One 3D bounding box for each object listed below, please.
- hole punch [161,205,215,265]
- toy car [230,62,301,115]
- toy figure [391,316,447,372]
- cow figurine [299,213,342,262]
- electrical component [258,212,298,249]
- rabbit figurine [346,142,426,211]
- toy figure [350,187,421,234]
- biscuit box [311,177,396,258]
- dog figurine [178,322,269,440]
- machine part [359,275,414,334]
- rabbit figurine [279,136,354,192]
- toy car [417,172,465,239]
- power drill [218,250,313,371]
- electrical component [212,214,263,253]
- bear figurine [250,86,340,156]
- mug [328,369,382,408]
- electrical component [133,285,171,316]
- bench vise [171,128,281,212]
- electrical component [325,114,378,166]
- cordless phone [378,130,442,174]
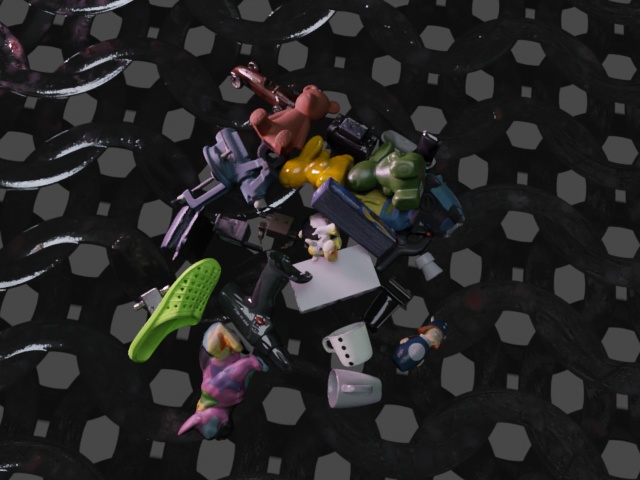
[{"bbox_3d":[-0.310,-0.015,1.219,0.092,0.115,0.142,24,74,13],"label":"hole punch"},{"bbox_3d":[-0.134,-0.382,1.350,0.202,0.053,0.089,38,59,8],"label":"toy car"},{"bbox_3d":[0.229,0.232,1.200,0.154,0.058,0.064,-36,117,-13],"label":"toy figure"},{"bbox_3d":[-0.003,-0.005,1.211,0.098,0.167,0.068,-10,118,6],"label":"cow figurine"},{"bbox_3d":[-0.100,-0.022,1.265,0.102,0.045,0.078,13,45,-2],"label":"electrical component"},{"bbox_3d":[0.146,-0.156,1.209,0.170,0.121,0.159,2,41,21],"label":"rabbit figurine"},{"bbox_3d":[0.150,-0.074,1.258,0.180,0.082,0.089,19,38,22],"label":"toy figure"},{"bbox_3d":[0.076,-0.050,1.189,0.202,0.059,0.063,38,117,-14],"label":"biscuit box"},{"bbox_3d":[-0.225,0.307,1.131,0.191,0.108,0.219,42,79,8],"label":"dog figurine"},{"bbox_3d":[0.149,0.152,1.227,0.084,0.039,0.139,45,75,4],"label":"machine part"},{"bbox_3d":[-0.013,-0.164,1.276,0.173,0.121,0.162,4,70,18],"label":"rabbit figurine"},{"bbox_3d":[0.279,-0.087,1.266,0.162,0.109,0.103,48,39,16],"label":"toy car"},{"bbox_3d":[-0.101,0.142,1.168,0.232,0.086,0.207,39,114,16],"label":"power drill"},{"bbox_3d":[-0.184,-0.013,1.240,0.119,0.074,0.048,17,74,6],"label":"electrical component"},{"bbox_3d":[-0.051,-0.291,1.258,0.196,0.132,0.120,-44,78,-5],"label":"bear figurine"},{"bbox_3d":[0.080,0.315,1.146,0.107,0.109,0.081,5,68,-16],"label":"mug"},{"bbox_3d":[-0.370,0.144,1.213,0.094,0.021,0.063,-30,78,-11],"label":"electrical component"},{"bbox_3d":[-0.223,-0.133,1.257,0.241,0.129,0.223,-30,87,10],"label":"bench vise"},{"bbox_3d":[0.074,-0.238,1.287,0.115,0.134,0.058,31,74,8],"label":"electrical component"},{"bbox_3d":[0.211,-0.224,1.263,0.147,0.184,0.089,36,80,7],"label":"cordless phone"}]
